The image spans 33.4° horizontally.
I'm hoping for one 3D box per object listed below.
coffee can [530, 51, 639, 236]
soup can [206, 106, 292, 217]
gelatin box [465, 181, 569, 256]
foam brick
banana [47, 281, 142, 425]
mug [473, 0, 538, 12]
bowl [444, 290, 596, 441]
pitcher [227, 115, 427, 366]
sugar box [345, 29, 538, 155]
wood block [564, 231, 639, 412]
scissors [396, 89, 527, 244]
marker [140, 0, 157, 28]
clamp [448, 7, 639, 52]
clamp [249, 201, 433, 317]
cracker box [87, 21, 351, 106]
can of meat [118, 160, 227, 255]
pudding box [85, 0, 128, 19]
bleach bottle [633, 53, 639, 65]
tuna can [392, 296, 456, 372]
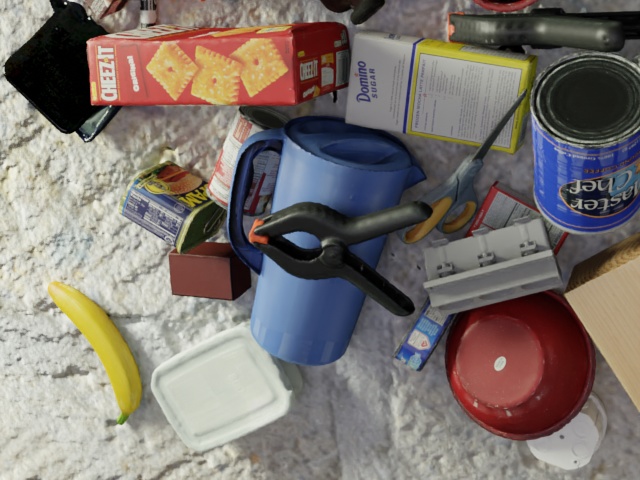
[{"bbox_3d":[0.240,-0.083,0.948,0.103,0.102,0.140,9,151,18],"label":"coffee can"},{"bbox_3d":[-0.071,-0.085,1.122,0.068,0.068,0.102,29,114,10],"label":"soup can"},{"bbox_3d":[0.197,-0.006,1.066,0.089,0.030,0.073,29,113,10],"label":"gelatin box"},{"bbox_3d":[-0.123,0.034,1.188,0.078,0.053,0.051,4,108,20],"label":"foam brick"},{"bbox_3d":[-0.262,0.132,1.282,0.070,0.037,0.198,-21,98,23],"label":"banana"},{"bbox_3d":[0.164,-0.254,0.970,0.117,0.081,0.093,-16,100,24],"label":"mug"},{"bbox_3d":[0.188,0.120,1.064,0.162,0.055,0.162,-3,85,31],"label":"bowl"},{"bbox_3d":[-0.007,0.001,1.092,0.149,0.144,0.243,31,120,31],"label":"pitcher"},{"bbox_3d":[0.116,-0.147,1.044,0.176,0.048,0.093,14,114,19],"label":"sugar box"},{"bbox_3d":[0.330,0.103,1.017,0.091,0.090,0.206,-32,94,26],"label":"wood block"},{"bbox_3d":[0.153,-0.064,1.031,0.202,0.096,0.016,-47,58,27],"label":"scissors"},{"bbox_3d":[-0.183,-0.264,1.135,0.020,0.020,0.121,8,110,18],"label":"marker"},{"bbox_3d":[0.203,-0.187,0.948,0.210,0.164,0.036,7,106,29],"label":"clamp"},{"bbox_3d":[0.020,0.015,1.005,0.171,0.039,0.120,4,113,12],"label":"clamp"},{"bbox_3d":[-0.094,-0.175,1.049,0.214,0.164,0.072,4,106,19],"label":"cracker box"},{"bbox_3d":[-0.155,-0.038,1.152,0.084,0.102,0.057,30,116,12],"label":"can of meat"},{"bbox_3d":[-0.223,-0.298,1.108,0.090,0.039,0.114,53,137,0],"label":"pudding box"},{"bbox_3d":[0.363,-0.066,0.966,0.103,0.068,0.251,-27,93,26],"label":"bleach bottle"},{"bbox_3d":[0.110,0.092,1.100,0.034,0.086,0.086,31,115,7],"label":"tuna can"}]
